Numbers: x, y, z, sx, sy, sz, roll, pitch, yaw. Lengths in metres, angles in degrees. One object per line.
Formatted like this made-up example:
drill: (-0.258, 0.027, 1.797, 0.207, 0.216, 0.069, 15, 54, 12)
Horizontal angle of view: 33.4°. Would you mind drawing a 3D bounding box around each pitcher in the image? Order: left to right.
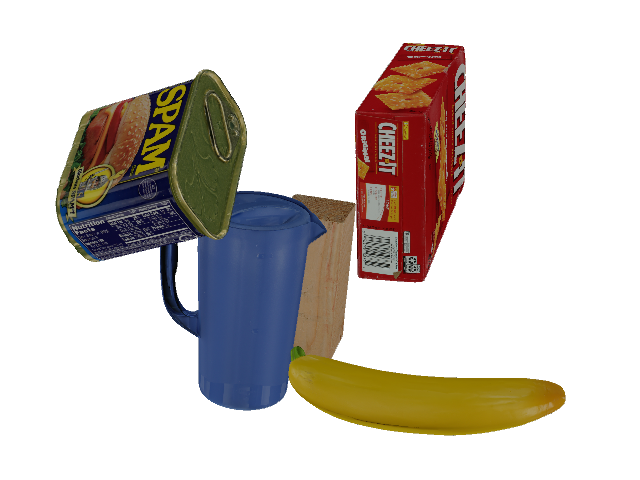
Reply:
pitcher: (-0.095, 0.070, 1.250, 0.149, 0.243, 0.144, 21, 25, 35)

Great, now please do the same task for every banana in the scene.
banana: (0.056, 0.098, 0.701, 0.198, 0.037, 0.069, 8, 33, 23)

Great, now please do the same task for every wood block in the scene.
wood block: (-0.011, 0.051, 1.484, 0.090, 0.206, 0.090, 9, 22, 10)

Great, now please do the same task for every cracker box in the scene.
cracker box: (0.091, -0.080, 1.016, 0.072, 0.164, 0.213, 5, 27, 16)

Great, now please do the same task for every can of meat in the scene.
can of meat: (-0.096, -0.041, 0.608, 0.084, 0.102, 0.057, -13, -44, 23)
